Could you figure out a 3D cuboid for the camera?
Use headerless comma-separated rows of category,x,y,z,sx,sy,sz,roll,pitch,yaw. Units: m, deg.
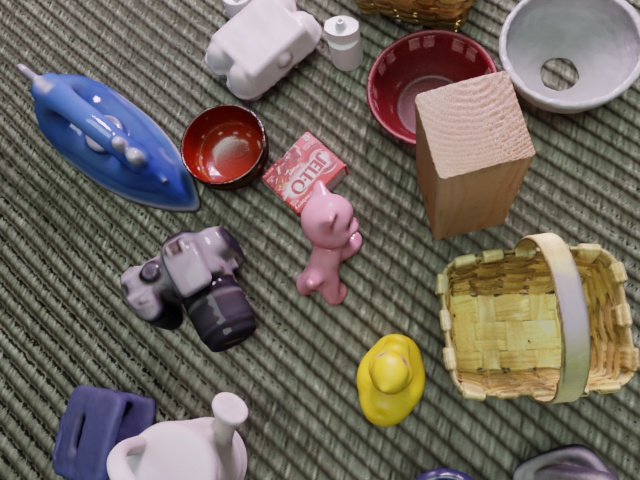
camera,-0.148,0.068,0.680,0.143,0.101,0.136,-31,72,0

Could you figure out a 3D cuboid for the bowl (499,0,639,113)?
bowl,0.299,-0.220,0.698,0.167,0.075,0.167,-2,75,9

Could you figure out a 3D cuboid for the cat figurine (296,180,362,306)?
cat figurine,0.006,0.002,0.663,0.067,0.118,0.128,13,77,13

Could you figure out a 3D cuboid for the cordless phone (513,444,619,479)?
cordless phone,0.253,0.265,0.516,0.094,0.185,0.147,-30,72,1

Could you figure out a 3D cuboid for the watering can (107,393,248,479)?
watering can,-0.146,0.230,0.586,0.100,0.194,0.173,21,79,14

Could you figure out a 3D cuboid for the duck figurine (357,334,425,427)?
duck figurine,0.076,0.152,0.628,0.077,0.086,0.104,15,78,13

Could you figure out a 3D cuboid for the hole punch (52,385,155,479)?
hole punch,-0.259,0.227,0.660,0.101,0.091,0.109,7,76,11

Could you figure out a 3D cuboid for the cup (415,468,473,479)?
cup,0.140,0.271,0.580,0.117,0.095,0.091,-20,73,4

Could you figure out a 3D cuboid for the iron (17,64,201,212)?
iron,-0.269,-0.132,0.733,0.257,0.141,0.119,35,83,16

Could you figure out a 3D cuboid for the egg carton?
egg carton,-0.076,-0.261,0.774,0.150,0.069,0.107,-44,73,-4
